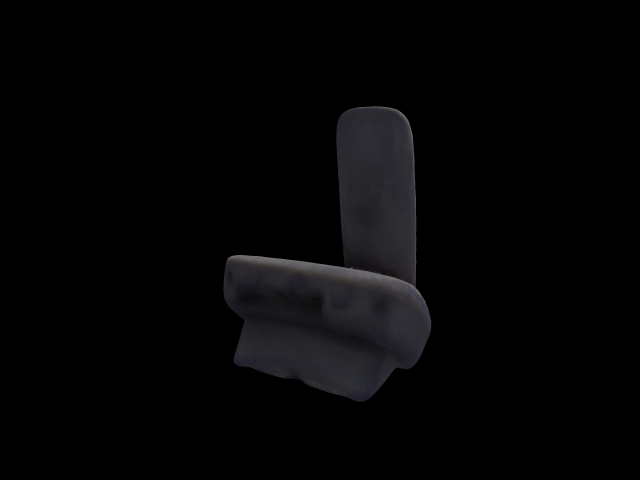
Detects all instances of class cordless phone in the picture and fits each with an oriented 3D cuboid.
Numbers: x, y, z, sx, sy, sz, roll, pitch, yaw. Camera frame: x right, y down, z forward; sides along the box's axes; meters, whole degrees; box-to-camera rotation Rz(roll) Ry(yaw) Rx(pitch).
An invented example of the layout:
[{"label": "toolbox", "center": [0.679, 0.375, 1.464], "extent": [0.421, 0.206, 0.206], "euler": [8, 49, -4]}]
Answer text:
[{"label": "cordless phone", "center": [0.004, 0.001, 0.400], "extent": [0.147, 0.185, 0.094], "euler": [6, 15, 23]}]
